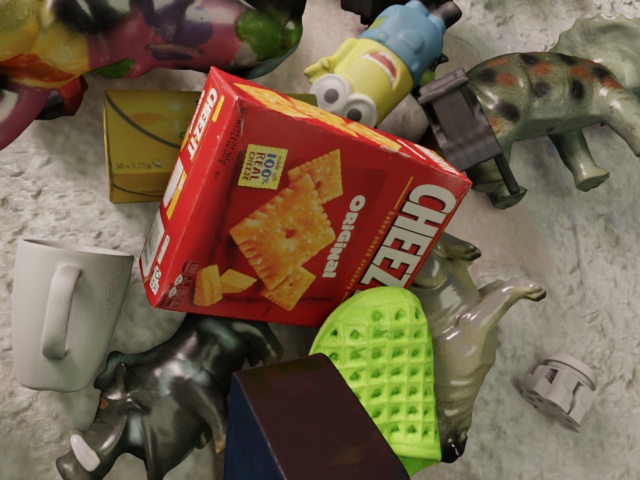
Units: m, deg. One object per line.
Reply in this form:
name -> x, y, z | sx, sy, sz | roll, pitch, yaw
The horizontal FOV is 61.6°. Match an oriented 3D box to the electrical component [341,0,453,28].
electrical component -> 0.083, -0.276, 0.550 | 0.115, 0.058, 0.134 | -17, 128, -24

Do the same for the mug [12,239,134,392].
mug -> -0.185, 0.058, 0.395 | 0.081, 0.110, 0.107 | 8, 92, -25

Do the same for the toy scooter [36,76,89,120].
toy scooter -> -0.214, -0.195, 0.436 | 0.135, 0.075, 0.183 | -27, 95, -24

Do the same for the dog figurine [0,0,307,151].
dog figurine -> -0.126, -0.137, 0.351 | 0.191, 0.108, 0.219 | 29, 55, -1

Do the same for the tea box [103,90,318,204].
tea box -> -0.091, -0.077, 0.455 | 0.170, 0.098, 0.068 | -5, 83, -21

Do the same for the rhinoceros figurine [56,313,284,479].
rhinoceros figurine -> -0.116, 0.119, 0.426 | 0.112, 0.073, 0.190 | 45, 68, -11

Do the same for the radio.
radio -> -0.019, 0.201, 0.373 | 0.073, 0.131, 0.229 | -4, 121, -25

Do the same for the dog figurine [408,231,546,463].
dog figurine -> 0.094, 0.093, 0.513 | 0.172, 0.121, 0.190 | 32, 87, 18

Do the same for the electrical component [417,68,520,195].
electrical component -> 0.133, -0.090, 0.482 | 0.119, 0.048, 0.075 | 60, 22, -18

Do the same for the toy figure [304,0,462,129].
toy figure -> 0.058, -0.158, 0.519 | 0.082, 0.089, 0.180 | 37, 80, 21

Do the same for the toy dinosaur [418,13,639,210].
toy dinosaur -> 0.229, -0.145, 0.594 | 0.405, 0.131, 0.192 | -9, 68, -14
